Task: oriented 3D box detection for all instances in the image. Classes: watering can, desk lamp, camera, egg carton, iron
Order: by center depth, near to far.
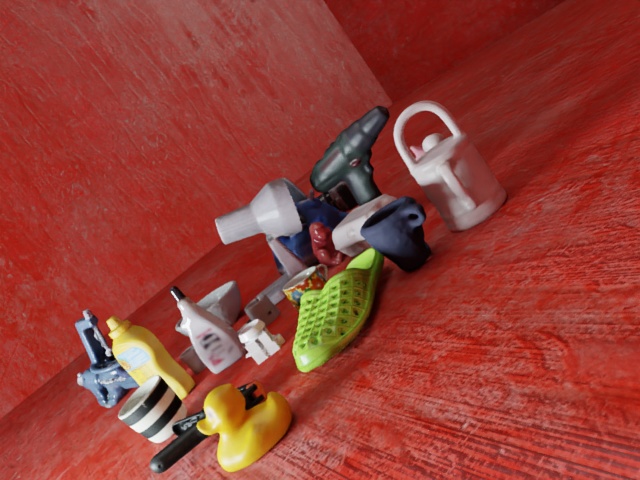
[{"bbox_3d":[0.183,-0.118,0.863,0.101,0.194,0.172,-38,11,-5],"label":"watering can"},{"bbox_3d":[0.092,-0.026,1.093,0.150,0.069,0.107,-25,16,47],"label":"egg carton"},{"bbox_3d":[-0.104,0.005,1.200,0.203,0.214,0.118,-37,11,-4],"label":"desk lamp"},{"bbox_3d":[-0.052,-0.016,1.313,0.257,0.141,0.119,-27,14,41],"label":"iron"},{"bbox_3d":[0.035,-0.123,1.603,0.136,0.101,0.143,-35,11,11],"label":"camera"}]

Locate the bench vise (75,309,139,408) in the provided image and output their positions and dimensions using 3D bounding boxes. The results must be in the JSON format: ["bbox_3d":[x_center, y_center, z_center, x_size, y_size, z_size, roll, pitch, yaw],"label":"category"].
[{"bbox_3d":[-0.503,0.273,1.306,0.207,0.220,0.121,-35,11,8],"label":"bench vise"}]

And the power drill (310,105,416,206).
[{"bbox_3d":[0.097,-0.132,1.157,0.229,0.208,0.076,-29,13,34],"label":"power drill"}]

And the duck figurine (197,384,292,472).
[{"bbox_3d":[-0.092,0.203,0.661,0.104,0.086,0.077,-37,11,1],"label":"duck figurine"}]

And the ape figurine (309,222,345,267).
[{"bbox_3d":[0.011,0.004,1.164,0.078,0.092,0.076,-41,12,-21],"label":"ape figurine"}]

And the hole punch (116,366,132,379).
[{"bbox_3d":[-0.361,0.274,1.196,0.101,0.091,0.108,-42,12,-24],"label":"hole punch"}]

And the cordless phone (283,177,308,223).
[{"bbox_3d":[-0.037,-0.090,1.464,0.094,0.185,0.147,-38,11,-7],"label":"cordless phone"}]

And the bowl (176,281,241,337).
[{"bbox_3d":[-0.236,0.170,1.287,0.167,0.075,0.167,-35,11,8],"label":"bowl"}]

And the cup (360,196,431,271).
[{"bbox_3d":[0.127,-0.006,0.831,0.092,0.095,0.117,-44,13,-32],"label":"cup"}]

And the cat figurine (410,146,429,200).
[{"bbox_3d":[0.206,-0.131,1.051,0.067,0.118,0.127,-36,11,2],"label":"cat figurine"}]

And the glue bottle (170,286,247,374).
[{"bbox_3d":[-0.209,0.152,1.014,0.078,0.173,0.037,-36,11,4],"label":"glue bottle"}]
